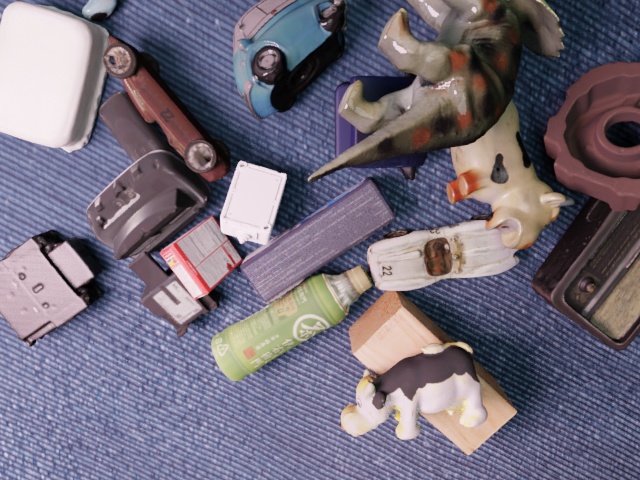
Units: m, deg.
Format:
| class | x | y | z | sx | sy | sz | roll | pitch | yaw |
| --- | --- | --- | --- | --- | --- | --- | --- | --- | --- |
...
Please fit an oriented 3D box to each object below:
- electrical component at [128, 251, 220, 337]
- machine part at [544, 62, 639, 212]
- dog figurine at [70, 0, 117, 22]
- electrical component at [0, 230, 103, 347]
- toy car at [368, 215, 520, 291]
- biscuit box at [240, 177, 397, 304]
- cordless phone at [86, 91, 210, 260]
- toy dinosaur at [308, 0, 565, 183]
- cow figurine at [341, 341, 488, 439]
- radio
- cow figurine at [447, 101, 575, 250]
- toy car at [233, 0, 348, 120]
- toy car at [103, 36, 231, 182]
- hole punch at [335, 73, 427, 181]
| class | x | y | z | sx | sy | sz | roll | pitch | yaw |
| --- | --- | --- | --- | --- | --- | --- | --- | --- | --- |
| electrical component | -0.194 | 0.061 | 0.694 | 0.075 | 0.048 | 0.119 | -40 | 110 | 7 |
| machine part | 0.360 | -0.122 | 0.631 | 0.179 | 0.056 | 0.179 | -8 | 69 | 21 |
| dog figurine | -0.269 | -0.375 | 0.588 | 0.192 | 0.108 | 0.219 | -25 | 98 | 5 |
| electrical component | -0.355 | 0.056 | 0.696 | 0.134 | 0.058 | 0.114 | -36 | 102 | 6 |
| toy car | 0.163 | 0.017 | 0.698 | 0.202 | 0.056 | 0.073 | -11 | 101 | 1 |
| biscuit box | -0.001 | -0.002 | 0.690 | 0.203 | 0.059 | 0.062 | -33 | 99 | 6 |
| cordless phone | -0.242 | -0.079 | 0.669 | 0.146 | 0.089 | 0.184 | -37 | 85 | 16 |
| toy dinosaur | 0.151 | -0.182 | 0.571 | 0.192 | 0.131 | 0.405 | 29 | 77 | -4 |
| cow figurine | 0.103 | 0.175 | 0.630 | 0.167 | 0.068 | 0.098 | -9 | 96 | -2 |
| radio | 0.392 | 0.012 | 0.693 | 0.131 | 0.073 | 0.229 | 32 | 98 | -8 |
| cow figurine | 0.221 | -0.083 | 0.651 | 0.127 | 0.085 | 0.195 | -11 | 82 | -3 |
| toy car | -0.046 | -0.228 | 0.624 | 0.103 | 0.109 | 0.161 | 44 | 89 | 8 |
| toy car | -0.182 | -0.152 | 0.640 | 0.053 | 0.089 | 0.202 | -39 | 99 | 11 |
| hole punch | 0.079 | -0.141 | 0.651 | 0.116 | 0.092 | 0.142 | -2 | 98 | -5 |
